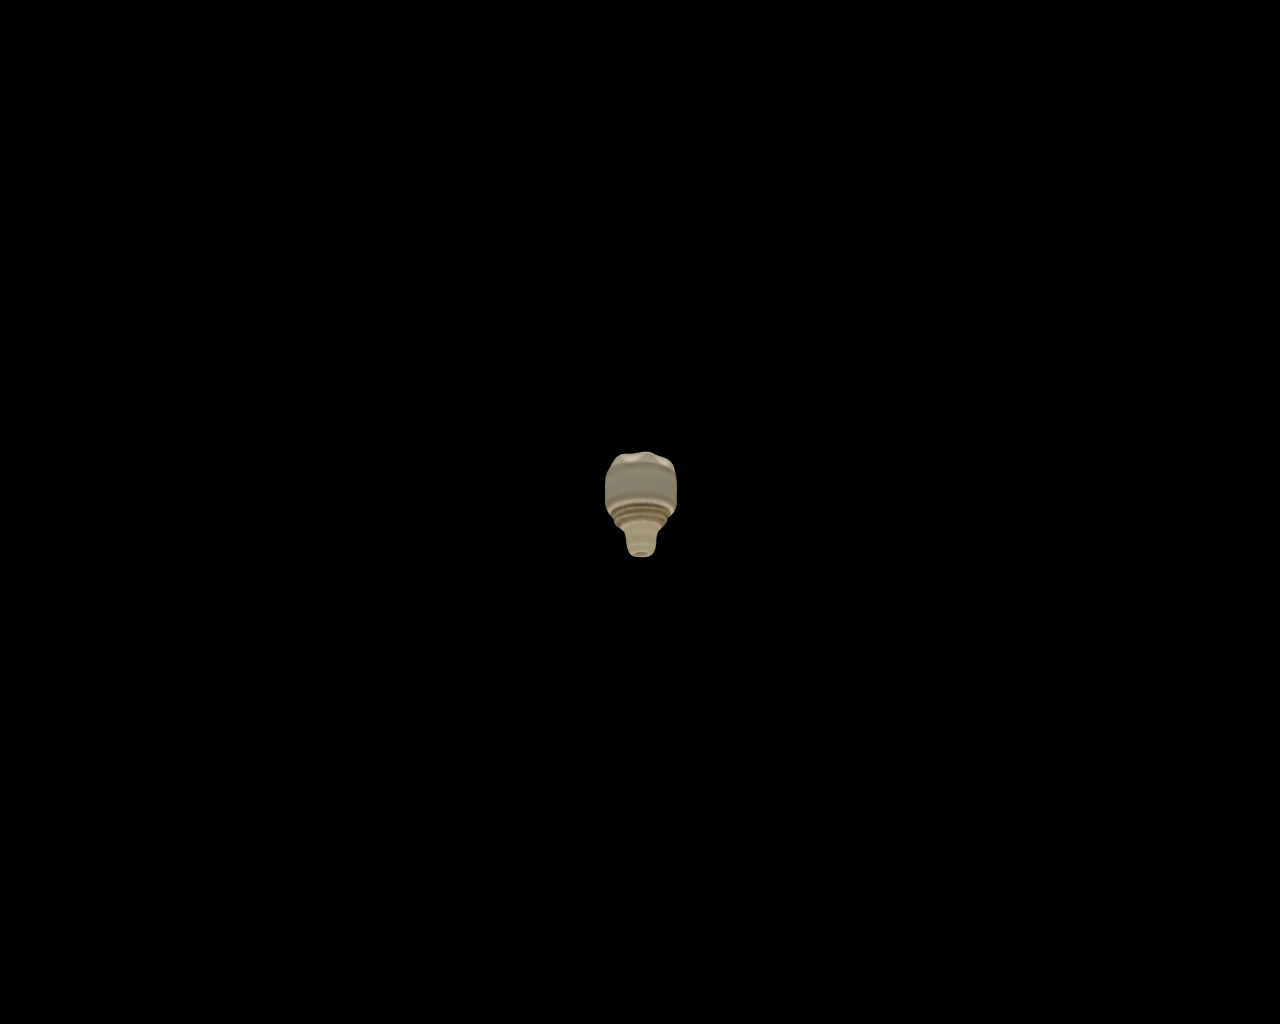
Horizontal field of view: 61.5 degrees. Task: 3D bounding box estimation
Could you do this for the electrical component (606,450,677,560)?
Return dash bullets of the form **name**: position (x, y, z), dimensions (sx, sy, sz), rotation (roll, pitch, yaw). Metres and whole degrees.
- **electrical component**: position (0.001, -0.003, 0.650), dimensions (0.043, 0.062, 0.043), rotation (0, -20, 0)
